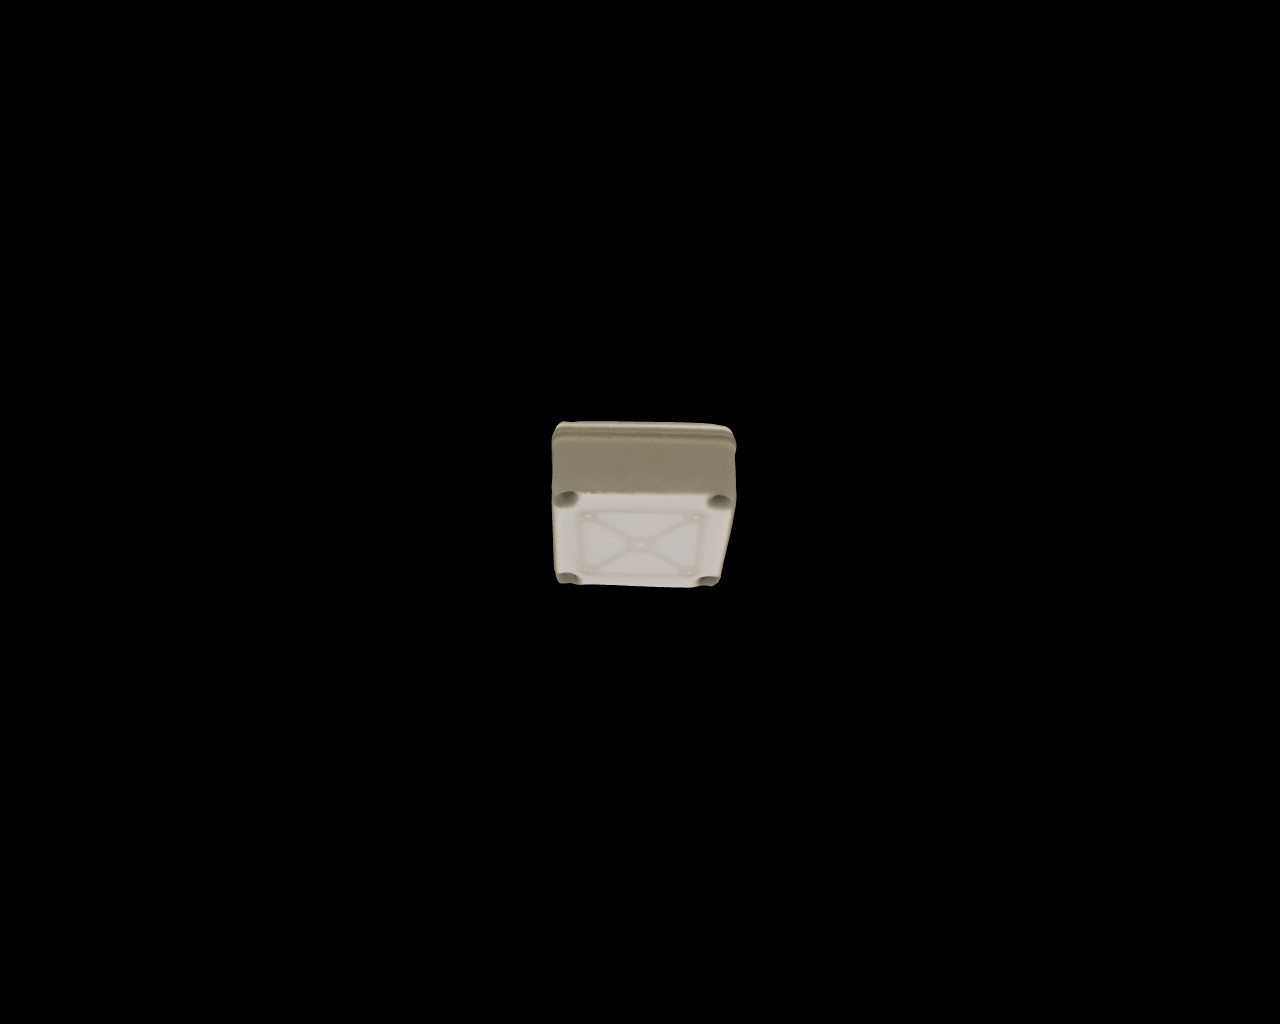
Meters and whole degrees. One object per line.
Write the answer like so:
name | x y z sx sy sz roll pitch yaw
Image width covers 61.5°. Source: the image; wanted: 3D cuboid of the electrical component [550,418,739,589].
electrical component | 0.001 -0.003 0.650 0.109 0.056 0.108 1 -34 -2
